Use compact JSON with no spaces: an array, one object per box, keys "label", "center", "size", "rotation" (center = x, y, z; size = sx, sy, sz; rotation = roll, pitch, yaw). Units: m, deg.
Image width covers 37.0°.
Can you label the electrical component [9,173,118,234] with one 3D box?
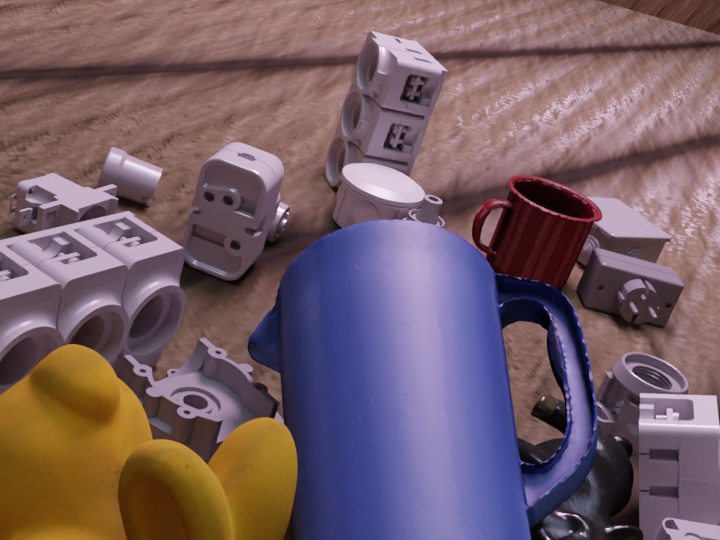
[{"label":"electrical component","center":[-0.224,-0.042,0.809],"size":[0.064,0.042,0.081],"rotation":[26,25,20]}]

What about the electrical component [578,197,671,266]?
[{"label":"electrical component","center":[0.256,-0.035,1.116],"size":[0.100,0.048,0.099],"rotation":[0,31,-34]}]

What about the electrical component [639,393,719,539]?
[{"label":"electrical component","center":[0.206,0.128,0.681],"size":[0.056,0.089,0.050],"rotation":[0,21,16]}]

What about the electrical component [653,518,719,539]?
[{"label":"electrical component","center":[0.219,0.194,0.611],"size":[0.113,0.057,0.078],"rotation":[12,25,-15]}]

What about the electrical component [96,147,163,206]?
[{"label":"electrical component","center":[-0.194,-0.077,0.906],"size":[0.046,0.040,0.040],"rotation":[20,24,-11]}]

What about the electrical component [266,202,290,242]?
[{"label":"electrical component","center":[-0.094,-0.051,0.921],"size":[0.065,0.044,0.044],"rotation":[26,25,4]}]

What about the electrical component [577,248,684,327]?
[{"label":"electrical component","center":[0.254,0.025,0.994],"size":[0.083,0.047,0.075],"rotation":[14,25,-9]}]

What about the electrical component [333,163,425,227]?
[{"label":"electrical component","center":[0.016,-0.064,1.008],"size":[0.080,0.051,0.080],"rotation":[15,25,-7]}]

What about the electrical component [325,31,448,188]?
[{"label":"electrical component","center":[0.019,-0.149,1.066],"size":[0.062,0.150,0.089],"rotation":[8,27,-24]}]

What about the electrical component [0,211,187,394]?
[{"label":"electrical component","center":[-0.178,0.029,0.637],"size":[0.062,0.089,0.150],"rotation":[31,27,24]}]

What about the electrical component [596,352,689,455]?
[{"label":"electrical component","center":[0.209,0.099,0.800],"size":[0.078,0.057,0.058],"rotation":[8,27,-22]}]

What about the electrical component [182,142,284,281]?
[{"label":"electrical component","center":[-0.098,-0.048,0.843],"size":[0.054,0.095,0.059],"rotation":[21,25,5]}]

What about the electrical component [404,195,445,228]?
[{"label":"electrical component","center":[0.056,-0.036,0.966],"size":[0.048,0.062,0.048],"rotation":[15,26,-7]}]
